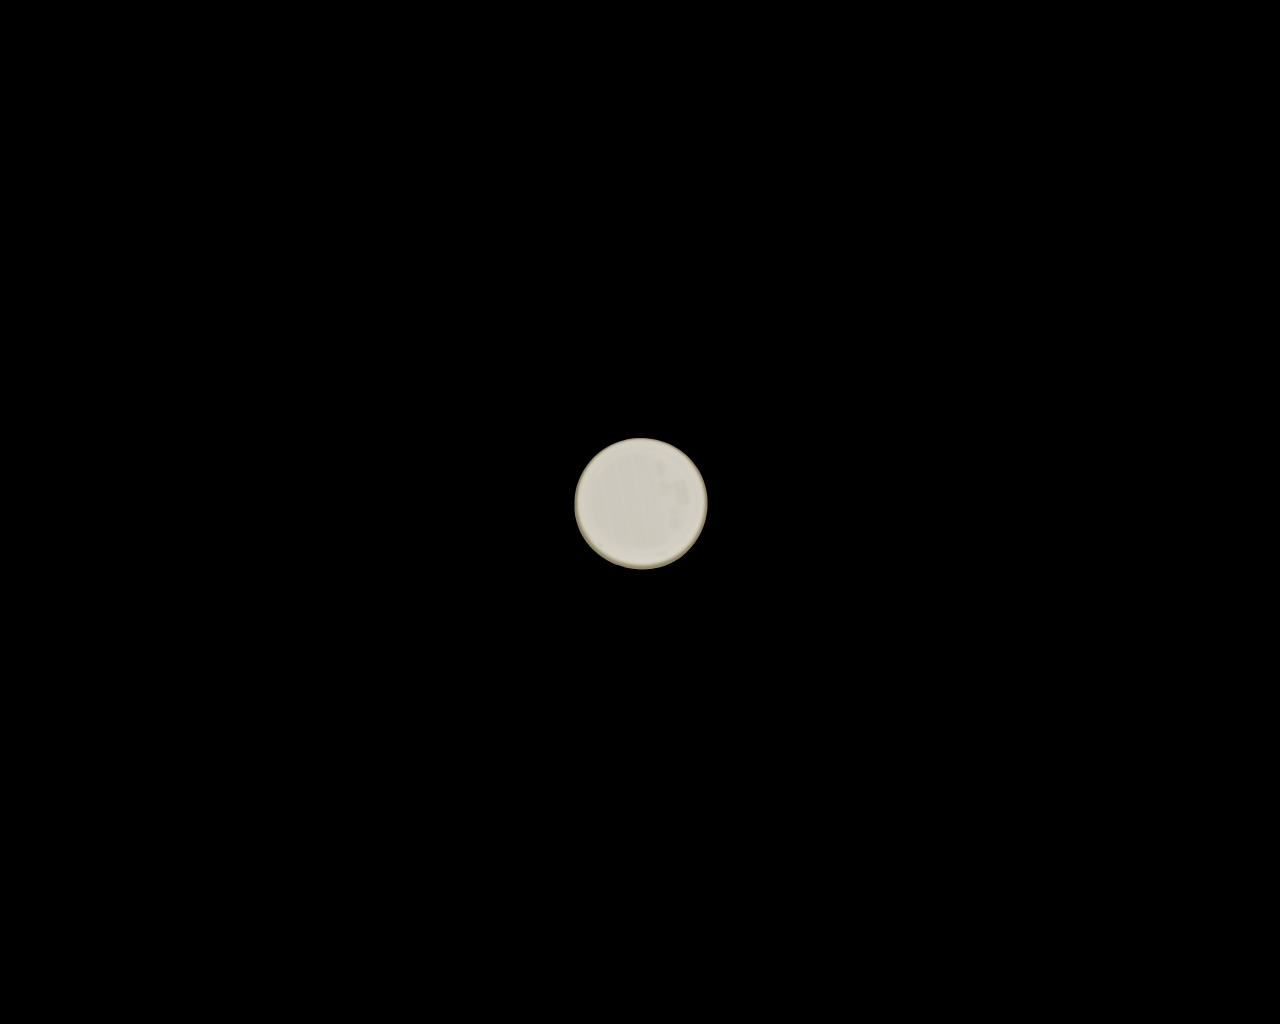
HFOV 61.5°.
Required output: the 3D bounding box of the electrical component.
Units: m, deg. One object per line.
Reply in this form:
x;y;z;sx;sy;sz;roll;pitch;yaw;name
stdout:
0.001;-0.003;0.650;0.080;0.080;0.051;0;-9;0;electrical component
